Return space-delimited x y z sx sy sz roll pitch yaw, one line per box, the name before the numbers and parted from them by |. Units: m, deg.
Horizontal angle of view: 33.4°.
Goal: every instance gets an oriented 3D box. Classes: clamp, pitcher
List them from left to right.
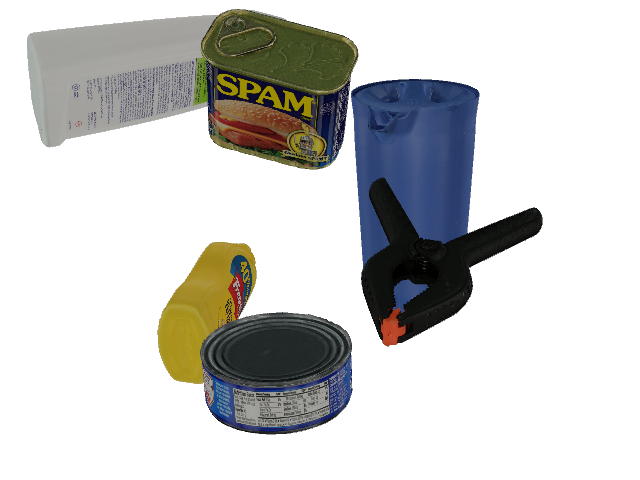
clamp | 0.085 0.013 0.936 0.165 0.036 0.209 16 41 24
pitcher | 0.107 -0.051 1.155 0.149 0.243 0.145 -6 22 -13

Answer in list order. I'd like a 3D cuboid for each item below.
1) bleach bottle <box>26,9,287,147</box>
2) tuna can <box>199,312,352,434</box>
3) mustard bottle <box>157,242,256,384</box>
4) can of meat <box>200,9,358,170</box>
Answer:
bleach bottle | -0.123 -0.148 0.932 0.250 0.068 0.103 -11 -30 -18
tuna can | -0.024 0.074 0.605 0.086 0.034 0.086 -2 22 1
mustard bottle | -0.108 0.057 1.104 0.058 0.096 0.191 6 30 12
can of meat | -0.030 -0.101 0.735 0.102 0.057 0.084 16 -37 8
